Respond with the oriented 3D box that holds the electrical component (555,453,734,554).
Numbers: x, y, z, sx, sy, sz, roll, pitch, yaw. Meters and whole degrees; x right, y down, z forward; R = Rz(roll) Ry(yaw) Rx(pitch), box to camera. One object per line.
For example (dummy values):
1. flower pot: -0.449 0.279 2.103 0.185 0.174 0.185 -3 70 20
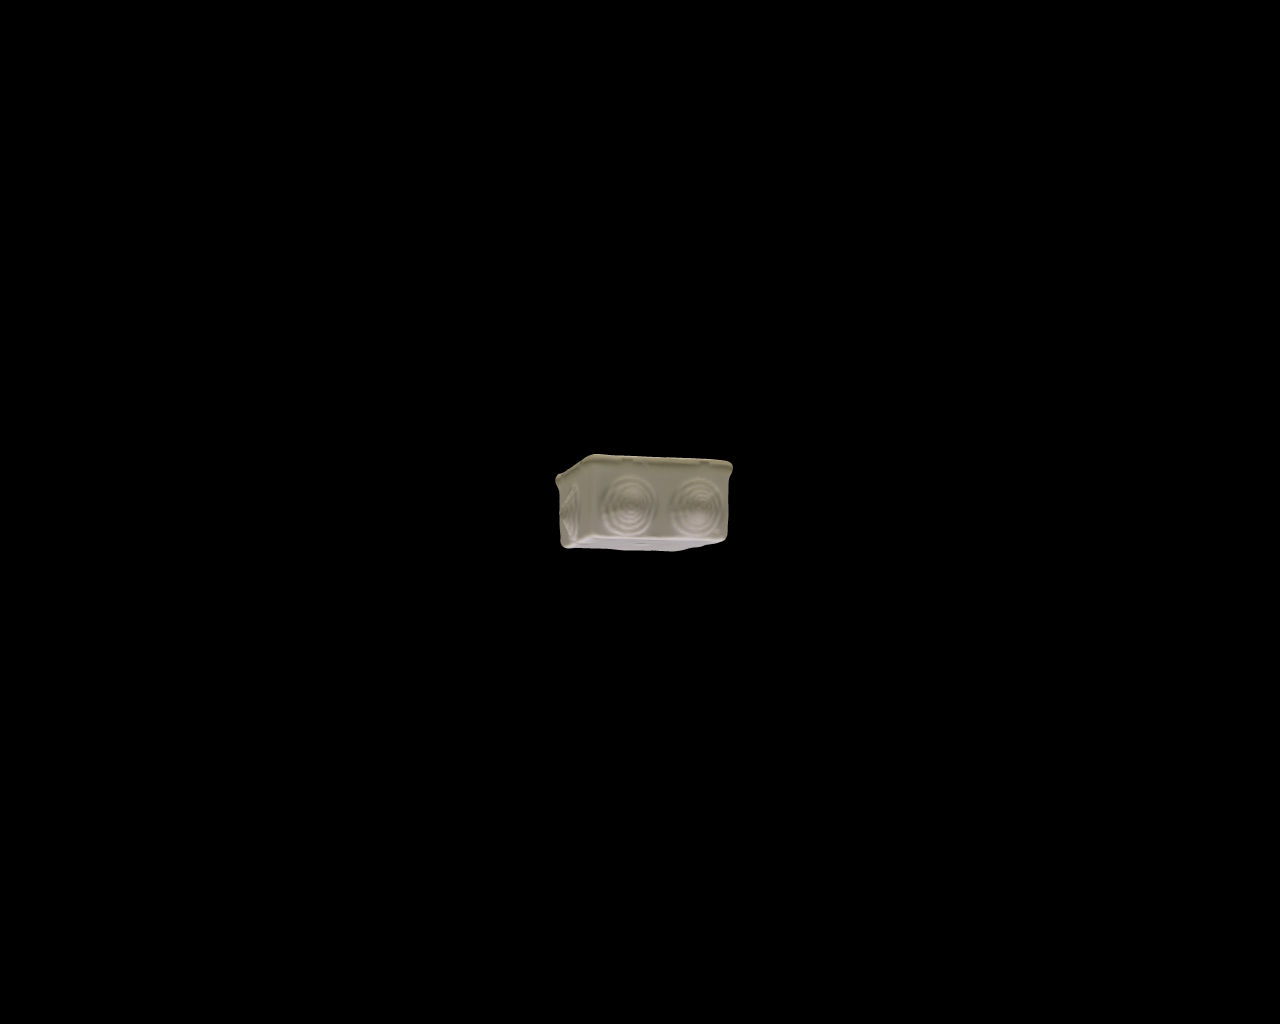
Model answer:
1. electrical component: 0.001 -0.003 0.650 0.100 0.048 0.099 2 -7 -18
